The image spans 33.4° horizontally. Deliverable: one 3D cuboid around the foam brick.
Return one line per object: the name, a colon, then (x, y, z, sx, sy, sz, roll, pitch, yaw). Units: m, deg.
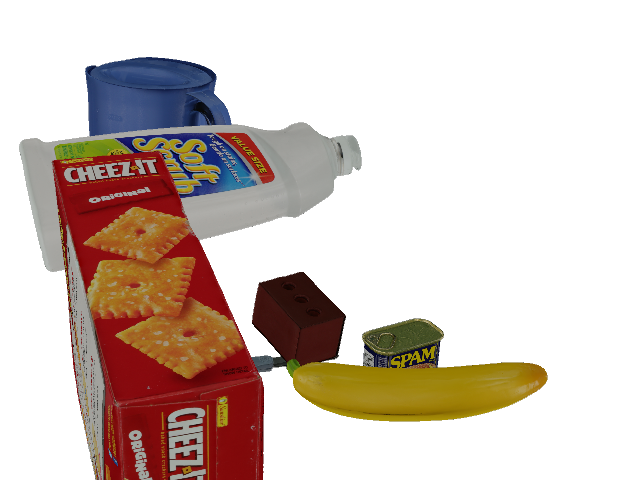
foam brick: (-0.021, 0.074, 1.001, 0.052, 0.051, 0.078, -14, 40, -32)

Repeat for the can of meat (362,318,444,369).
can of meat: (0.101, 0.154, 1.337, 0.101, 0.084, 0.058, -12, 29, -29)

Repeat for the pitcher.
pitcher: (-0.173, -0.063, 1.125, 0.145, 0.243, 0.149, 1, 23, -10)

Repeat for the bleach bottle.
bleach bottle: (-0.094, -0.049, 0.815, 0.250, 0.102, 0.068, -13, -33, -13)

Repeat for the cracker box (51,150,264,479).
cracker box: (-0.089, 0.073, 0.561, 0.072, 0.164, 0.214, -8, 34, -16)

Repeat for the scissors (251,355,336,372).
scissors: (-0.067, 0.148, 1.191, 0.201, 0.016, 0.096, 4, 25, -14)

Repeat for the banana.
banana: (0.062, 0.103, 0.771, 0.198, 0.037, 0.069, 2, 28, 14)
